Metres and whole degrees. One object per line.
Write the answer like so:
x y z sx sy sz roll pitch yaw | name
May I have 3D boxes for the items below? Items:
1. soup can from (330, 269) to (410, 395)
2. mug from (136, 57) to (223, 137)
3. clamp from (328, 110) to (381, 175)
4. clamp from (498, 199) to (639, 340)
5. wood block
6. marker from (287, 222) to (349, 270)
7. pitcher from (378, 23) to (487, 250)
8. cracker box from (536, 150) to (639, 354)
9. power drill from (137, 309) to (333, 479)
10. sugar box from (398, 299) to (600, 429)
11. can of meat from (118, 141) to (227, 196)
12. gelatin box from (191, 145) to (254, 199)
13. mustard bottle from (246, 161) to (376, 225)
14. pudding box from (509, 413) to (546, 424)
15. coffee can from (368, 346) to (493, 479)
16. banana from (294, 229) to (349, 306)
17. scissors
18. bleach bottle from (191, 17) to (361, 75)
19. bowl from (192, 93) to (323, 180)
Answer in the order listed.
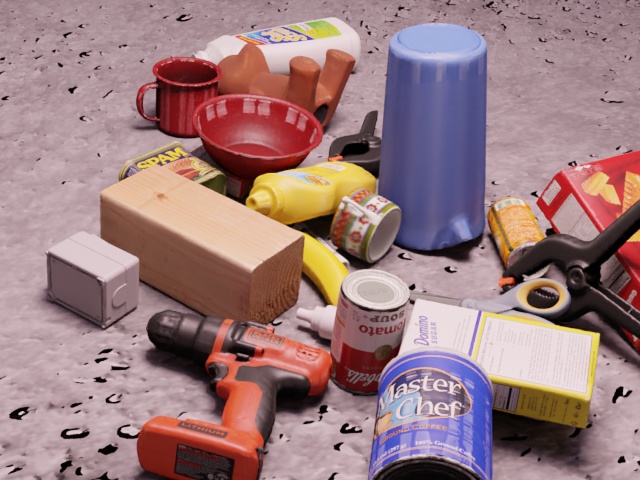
0.047 0.088 1.021 0.068 0.102 0.068 5 32 -3 | soup can
-0.190 -0.189 1.429 0.117 0.081 0.093 -13 37 -29 | mug
0.077 -0.118 1.410 0.120 0.039 0.171 19 38 27 | clamp
0.283 0.048 1.118 0.036 0.164 0.210 0 -11 -45 | clamp
-0.126 0.007 1.127 0.206 0.090 0.090 26 38 27 | wood block
-0.008 0.001 1.224 0.020 0.020 0.121 -16 39 -31 | marker
0.126 -0.124 1.237 0.149 0.243 0.144 10 34 18 | pitcher
0.367 0.004 1.178 0.163 0.072 0.214 -13 58 -27 | cracker box
-0.095 0.136 0.960 0.184 0.057 0.187 13 33 9 | power drill
0.164 0.113 0.989 0.176 0.048 0.093 9 37 14 | sugar box
-0.173 -0.065 1.263 0.084 0.057 0.101 32 40 29 | can of meat
-0.116 -0.092 1.339 0.089 0.030 0.073 23 36 19 | gelatin box
-0.021 -0.053 1.225 0.096 0.058 0.191 14 16 31 | mustard bottle
0.177 0.125 1.047 0.113 0.039 0.090 13 36 15 | pudding box
0.094 0.172 0.897 0.103 0.103 0.140 9 33 3 | coffee can
-0.019 0.027 1.170 0.198 0.037 0.069 29 59 34 | banana
0.176 0.060 1.133 0.202 0.016 0.096 27 73 28 | scissors
-0.071 -0.283 1.620 0.250 0.068 0.103 -13 38 -25 | bleach bottle
-0.079 -0.120 1.309 0.162 0.055 0.162 7 34 -5 | bowl
